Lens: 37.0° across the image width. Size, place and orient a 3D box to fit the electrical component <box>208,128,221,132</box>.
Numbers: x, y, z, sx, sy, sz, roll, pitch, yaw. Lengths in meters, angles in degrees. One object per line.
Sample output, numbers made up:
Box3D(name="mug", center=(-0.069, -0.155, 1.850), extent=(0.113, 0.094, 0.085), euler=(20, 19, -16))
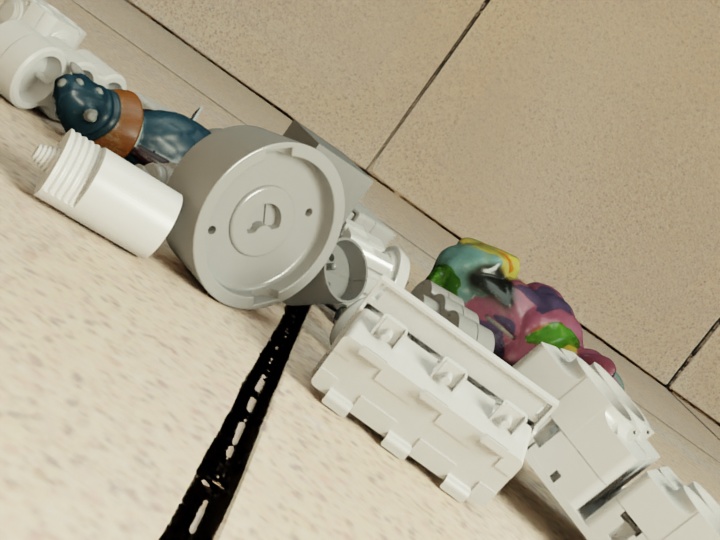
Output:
Box3D(name="electrical component", center=(-0.100, -0.085, 1.021), extent=(0.138, 0.052, 0.073), euler=(33, 7, -20))

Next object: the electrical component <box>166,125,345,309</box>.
Box3D(name="electrical component", center=(-0.070, -0.037, 0.663), extent=(0.108, 0.108, 0.060), euler=(28, 4, -47))

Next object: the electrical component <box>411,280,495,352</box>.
Box3D(name="electrical component", center=(0.060, 0.044, 0.932), extent=(0.074, 0.052, 0.138), euler=(29, 9, -18))

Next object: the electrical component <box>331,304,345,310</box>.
Box3D(name="electrical component", center=(-0.009, 0.009, 0.875), extent=(0.045, 0.045, 0.055), euler=(34, 8, -15))

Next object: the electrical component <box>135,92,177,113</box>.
Box3D(name="electrical component", center=(-0.177, -0.119, 0.909), extent=(0.076, 0.047, 0.083), euler=(42, 10, 30))

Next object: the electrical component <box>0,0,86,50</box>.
Box3D(name="electrical component", center=(-0.291, -0.213, 0.967), extent=(0.080, 0.051, 0.080), euler=(35, 7, -5))

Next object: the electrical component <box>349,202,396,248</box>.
Box3D(name="electrical component", center=(-0.024, -0.042, 1.064), extent=(0.061, 0.061, 0.096), euler=(30, 10, -41))

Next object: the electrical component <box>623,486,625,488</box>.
Box3D(name="electrical component", center=(0.175, 0.146, 0.847), extent=(0.079, 0.043, 0.077), euler=(39, 8, 26))

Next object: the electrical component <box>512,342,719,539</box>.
Box3D(name="electrical component", center=(0.166, 0.133, 0.665), extent=(0.186, 0.060, 0.105), euler=(53, 13, 21))

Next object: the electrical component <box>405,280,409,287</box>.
Box3D(name="electrical component", center=(0.008, 0.001, 1.005), extent=(0.055, 0.048, 0.066), euler=(41, 5, -29))

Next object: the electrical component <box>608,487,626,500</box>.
Box3D(name="electrical component", center=(0.193, 0.174, 0.759), extent=(0.043, 0.043, 0.062), euler=(31, 8, -34))

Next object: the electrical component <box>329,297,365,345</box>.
Box3D(name="electrical component", center=(0.014, 0.051, 0.713), extent=(0.055, 0.045, 0.045), euler=(40, 9, 28))

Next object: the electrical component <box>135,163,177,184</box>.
Box3D(name="electrical component", center=(-0.129, -0.056, 0.754), extent=(0.040, 0.040, 0.078), euler=(41, 9, 35))

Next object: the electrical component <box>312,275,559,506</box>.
Box3D(name="electrical component", center=(0.038, 0.072, 0.607), extent=(0.121, 0.078, 0.063), euler=(36, 29, 0))

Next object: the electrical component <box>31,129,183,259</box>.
Box3D(name="electrical component", center=(-0.145, -0.045, 0.599), extent=(0.081, 0.043, 0.043), euler=(32, 8, -25))

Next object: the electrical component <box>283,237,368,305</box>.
Box3D(name="electrical component", center=(-0.039, 0.002, 0.727), extent=(0.081, 0.043, 0.043), euler=(-4, -22, 40))

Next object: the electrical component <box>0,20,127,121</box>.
Box3D(name="electrical component", center=(-0.242, -0.154, 0.814), extent=(0.074, 0.052, 0.138), euler=(38, 8, 15))

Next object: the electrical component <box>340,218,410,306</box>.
Box3D(name="electrical component", center=(0.000, 0.000, 0.808), extent=(0.057, 0.058, 0.078), euler=(27, 18, -22))
